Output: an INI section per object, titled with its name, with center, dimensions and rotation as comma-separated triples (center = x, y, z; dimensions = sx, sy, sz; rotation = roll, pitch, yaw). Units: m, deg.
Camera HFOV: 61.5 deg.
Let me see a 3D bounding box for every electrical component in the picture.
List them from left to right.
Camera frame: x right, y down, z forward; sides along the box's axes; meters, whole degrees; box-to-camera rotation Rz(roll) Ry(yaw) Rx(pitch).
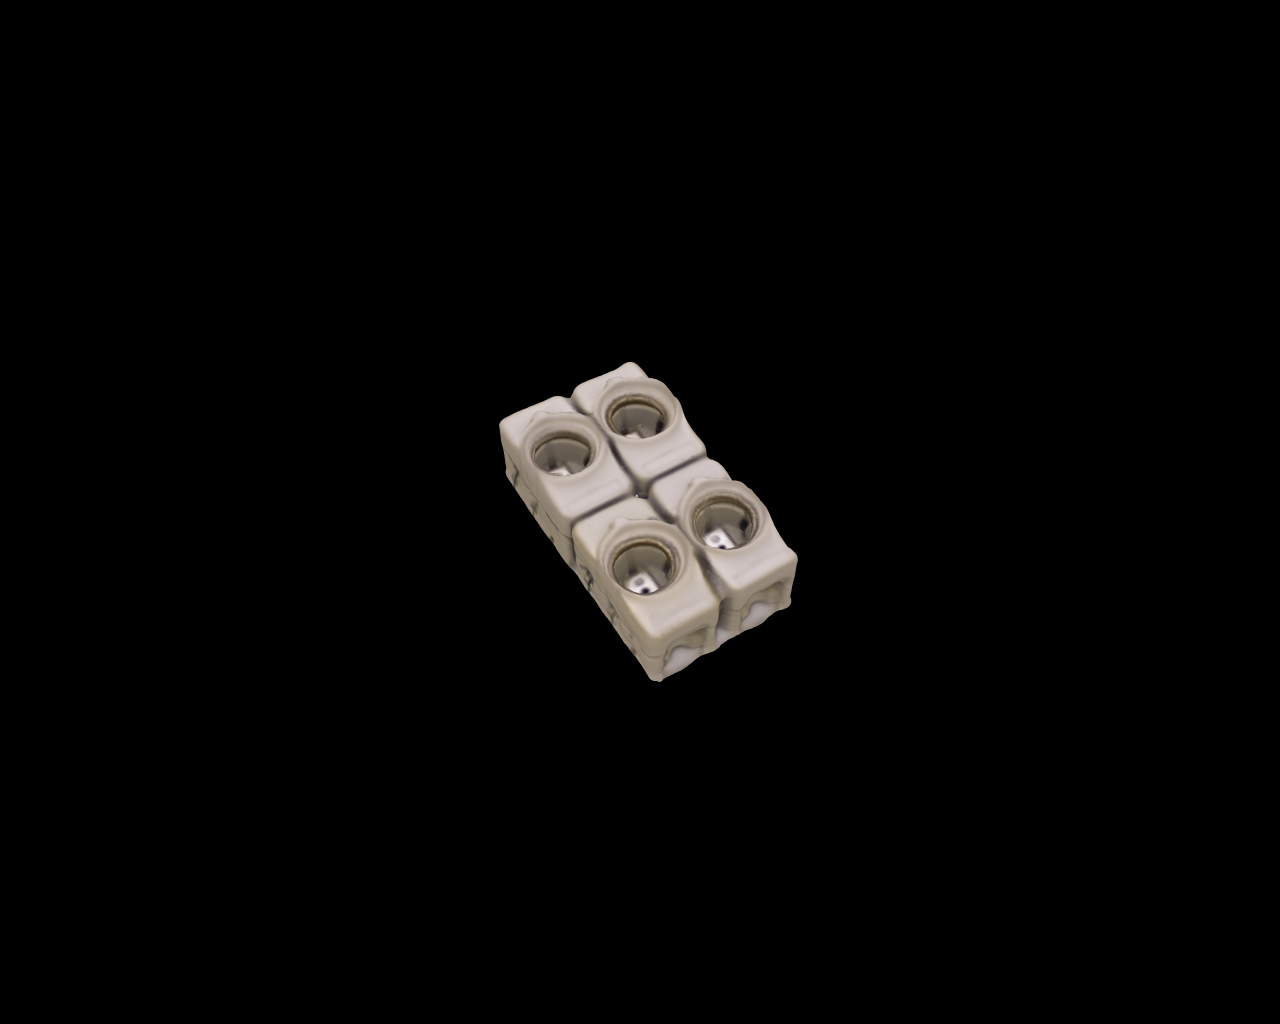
[electrical component]
center = 0.001, -0.003, 0.650
dimensions = 0.105, 0.186, 0.060
rotation = -27, -32, -18
